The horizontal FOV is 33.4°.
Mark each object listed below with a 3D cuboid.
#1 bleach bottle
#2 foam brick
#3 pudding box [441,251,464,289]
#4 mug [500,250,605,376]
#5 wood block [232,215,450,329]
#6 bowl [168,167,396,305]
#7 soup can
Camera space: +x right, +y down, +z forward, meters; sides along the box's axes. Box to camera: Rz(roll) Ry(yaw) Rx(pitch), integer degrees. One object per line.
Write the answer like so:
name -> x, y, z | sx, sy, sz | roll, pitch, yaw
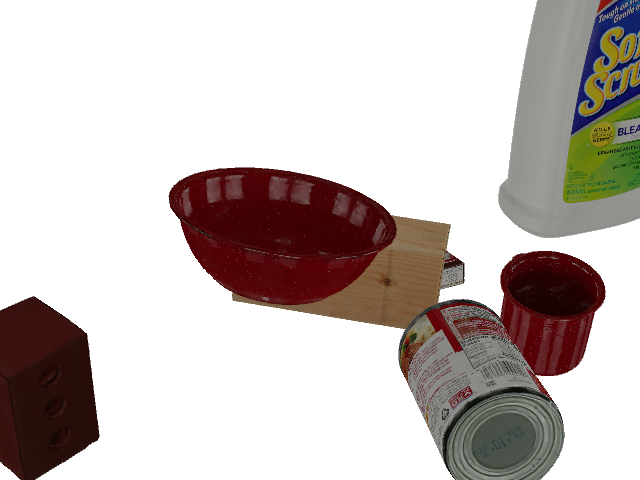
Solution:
bleach bottle -> 0.168, -0.129, 0.647 | 0.102, 0.251, 0.068 | -11, 31, -17
foam brick -> -0.160, 0.081, 0.586 | 0.051, 0.078, 0.052 | 28, 42, 35
pudding box -> 0.138, 0.043, 1.535 | 0.113, 0.039, 0.090 | -15, 24, -19
mug -> 0.203, 0.062, 0.986 | 0.093, 0.081, 0.117 | -12, 41, -15
wood block -> 0.022, 0.023, 1.092 | 0.206, 0.091, 0.090 | 9, 22, 8
bowl -> -0.030, 0.001, 0.757 | 0.162, 0.055, 0.162 | 9, 22, -4
soup can -> 0.088, 0.086, 0.600 | 0.068, 0.068, 0.102 | 0, 24, -10
